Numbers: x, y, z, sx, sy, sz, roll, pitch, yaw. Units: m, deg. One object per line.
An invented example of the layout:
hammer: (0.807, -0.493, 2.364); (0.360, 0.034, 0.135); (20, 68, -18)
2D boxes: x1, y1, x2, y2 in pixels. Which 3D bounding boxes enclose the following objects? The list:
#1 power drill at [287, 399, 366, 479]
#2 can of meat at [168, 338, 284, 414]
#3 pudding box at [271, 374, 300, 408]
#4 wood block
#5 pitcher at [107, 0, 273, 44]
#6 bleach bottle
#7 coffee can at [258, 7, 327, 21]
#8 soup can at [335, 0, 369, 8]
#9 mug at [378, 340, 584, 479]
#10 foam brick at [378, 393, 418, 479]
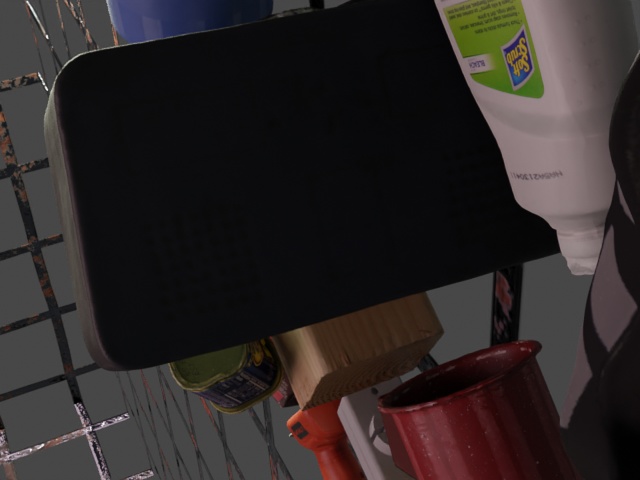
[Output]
power drill: (0.037, 0.222, 0.897); (0.185, 0.057, 0.188); (126, 125, -70)
can of meat: (-0.074, 0.059, 0.710); (0.102, 0.057, 0.084); (62, -177, 20)
pudding box: (-0.033, 0.095, 0.899); (0.090, 0.039, 0.113); (47, -174, 15)
wood block: (-0.005, 0.001, 0.746); (0.090, 0.090, 0.206); (112, 137, -64)
pitcher: (-0.088, -0.246, 0.644); (0.145, 0.149, 0.243); (23, 135, 27)
bleach bottle: (0.078, -0.108, 0.429); (0.103, 0.068, 0.251); (-166, 58, -72)
coffee can: (-0.003, -0.057, 0.662); (0.103, 0.102, 0.140); (112, 138, -65)
soup can: (0.036, -0.073, 0.582); (0.068, 0.068, 0.102); (110, 139, -64)
mug: (0.091, 0.107, 0.580); (0.081, 0.093, 0.117); (68, -166, -1)
foam brick: (0.078, 0.122, 0.673); (0.078, 0.053, 0.051); (-166, 59, -71)
